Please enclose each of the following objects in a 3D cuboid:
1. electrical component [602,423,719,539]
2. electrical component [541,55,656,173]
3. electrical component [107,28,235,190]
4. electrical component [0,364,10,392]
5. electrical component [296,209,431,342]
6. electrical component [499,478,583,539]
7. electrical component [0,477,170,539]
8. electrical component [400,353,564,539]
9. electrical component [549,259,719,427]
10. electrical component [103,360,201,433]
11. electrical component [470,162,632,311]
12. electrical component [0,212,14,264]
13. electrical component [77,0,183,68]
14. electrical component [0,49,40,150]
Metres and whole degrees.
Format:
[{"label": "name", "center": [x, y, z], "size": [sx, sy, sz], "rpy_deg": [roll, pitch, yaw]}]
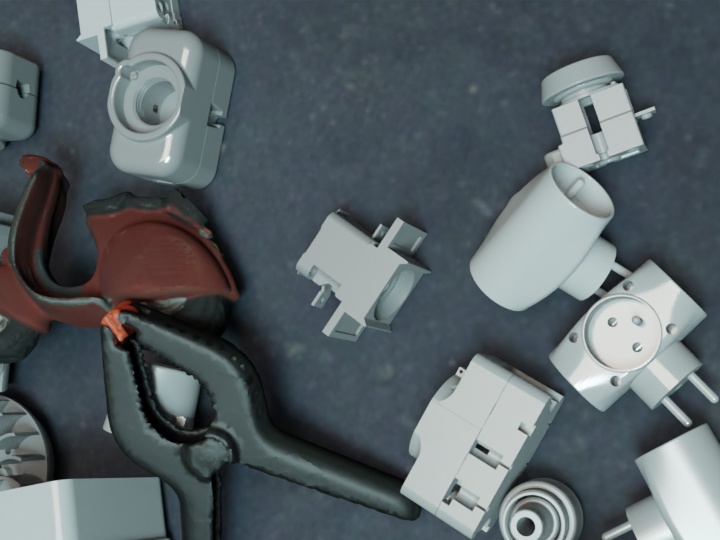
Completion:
[{"label": "electrical component", "center": [0.168, 0.133, 0.568], "size": [0.079, 0.044, 0.077], "rpy_deg": [-31, 73, 15]}, {"label": "electrical component", "center": [0.131, -0.088, 0.608], "size": [0.066, 0.048, 0.055], "rpy_deg": [-20, 85, 18]}, {"label": "electrical component", "center": [-0.124, -0.105, 0.699], "size": [0.054, 0.059, 0.095], "rpy_deg": [9, 87, 22]}, {"label": "electrical component", "center": [-0.274, 0.054, 0.727], "size": [0.080, 0.080, 0.051], "rpy_deg": [6, 91, 21]}, {"label": "electrical component", "center": [0.000, 0.000, 0.649], "size": [0.064, 0.042, 0.081], "rpy_deg": [36, 96, 22]}, {"label": "electrical component", "center": [0.096, 0.136, 0.585], "size": [0.043, 0.062, 0.043], "rpy_deg": [-3, 82, 20]}, {"label": "electrical component", "center": [-0.176, 0.162, 0.658], "size": [0.078, 0.113, 0.057], "rpy_deg": [-14, 76, 19]}, {"label": "electrical component", "center": [0.066, 0.096, 0.607], "size": [0.056, 0.050, 0.089], "rpy_deg": [30, 95, 21]}, {"label": "electrical component", "center": [0.157, 0.048, 0.582], "size": [0.077, 0.044, 0.079], "rpy_deg": [-46, 70, 10]}, {"label": "electrical component", "center": [-0.130, 0.084, 0.682], "size": [0.055, 0.055, 0.047], "rpy_deg": [11, 84, 22]}, {"label": "electrical component", "center": [0.115, -0.009, 0.601], "size": [0.079, 0.044, 0.077], "rpy_deg": [31, 125, -10]}, {"label": "electrical component", "center": [-0.275, -0.014, 0.744], "size": [0.096, 0.062, 0.061], "rpy_deg": [11, 88, 22]}, {"label": "electrical component", "center": [-0.157, -0.178, 0.731], "size": [0.064, 0.042, 0.081], "rpy_deg": [-13, 80, 15]}, {"label": "electrical component", "center": [-0.279, -0.119, 0.763], "size": [0.095, 0.054, 0.059], "rpy_deg": [0, 83, 21]}]
